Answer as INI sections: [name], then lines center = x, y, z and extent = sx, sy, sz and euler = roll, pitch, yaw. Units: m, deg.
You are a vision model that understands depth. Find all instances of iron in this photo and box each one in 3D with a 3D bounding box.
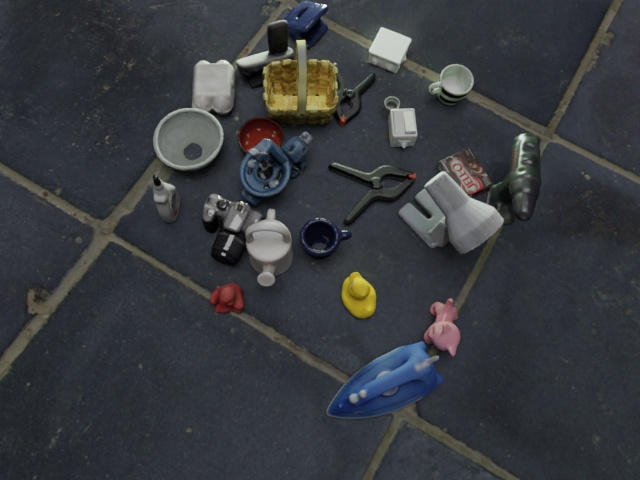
[iron]
center = 0.132, 0.301, 1.185
extent = 0.258, 0.141, 0.118
euler = -24, 73, -10

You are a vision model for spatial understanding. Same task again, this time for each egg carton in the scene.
[egg carton]
center = -0.269, -0.387, 1.454
extent = 0.107, 0.069, 0.150
euler = -2, 71, -3

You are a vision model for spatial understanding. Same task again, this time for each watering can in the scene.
[watering can]
center = -0.109, 0.013, 1.251
extent = 0.101, 0.194, 0.173
euler = -19, 72, -8

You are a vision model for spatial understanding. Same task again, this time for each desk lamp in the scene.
[desk lamp]
center = 0.287, -0.054, 1.278
extent = 0.118, 0.213, 0.203
euler = -41, 76, -14

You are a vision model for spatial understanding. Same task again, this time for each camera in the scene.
[camera]
center = -0.212, -0.022, 1.310
extent = 0.143, 0.101, 0.137
euler = 20, 71, 5

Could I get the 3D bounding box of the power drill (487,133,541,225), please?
[power drill]
center = 0.446, -0.116, 1.308
extent = 0.075, 0.208, 0.230
euler = 12, 71, 3

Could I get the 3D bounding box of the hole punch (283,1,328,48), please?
[hole punch]
center = -0.042, -0.583, 1.519
extent = 0.101, 0.091, 0.109
euler = 35, 73, 10

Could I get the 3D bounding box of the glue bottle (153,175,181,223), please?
[glue bottle]
center = -0.353, -0.103, 1.295
extent = 0.037, 0.173, 0.078
euler = 3, 70, 0

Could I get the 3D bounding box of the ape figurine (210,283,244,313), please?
[ape figurine]
center = -0.202, 0.127, 1.262
extent = 0.077, 0.092, 0.076
euler = 34, 73, 10

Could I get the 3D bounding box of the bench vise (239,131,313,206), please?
[bench vise]
center = -0.109, -0.194, 1.311
extent = 0.121, 0.220, 0.207
euler = 26, 72, 8

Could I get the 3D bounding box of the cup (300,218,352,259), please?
[cup]
center = 0.012, 0.005, 1.311
extent = 0.118, 0.095, 0.091
euler = -8, 71, -4

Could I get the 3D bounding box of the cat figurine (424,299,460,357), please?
[cat figurine]
center = 0.272, 0.189, 1.243
extent = 0.067, 0.118, 0.128
euler = 14, 71, 3

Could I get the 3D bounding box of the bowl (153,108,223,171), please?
[bowl]
center = -0.314, -0.232, 1.395
extent = 0.167, 0.075, 0.167
euler = 1, 70, -2

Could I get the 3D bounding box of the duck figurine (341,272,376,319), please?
[duck figurine]
center = 0.089, 0.120, 1.278
extent = 0.077, 0.086, 0.104
euler = -18, 72, -8

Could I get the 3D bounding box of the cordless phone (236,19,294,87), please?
[cordless phone]
center = -0.139, -0.478, 1.429
extent = 0.147, 0.185, 0.094
euler = -21, 72, -9
